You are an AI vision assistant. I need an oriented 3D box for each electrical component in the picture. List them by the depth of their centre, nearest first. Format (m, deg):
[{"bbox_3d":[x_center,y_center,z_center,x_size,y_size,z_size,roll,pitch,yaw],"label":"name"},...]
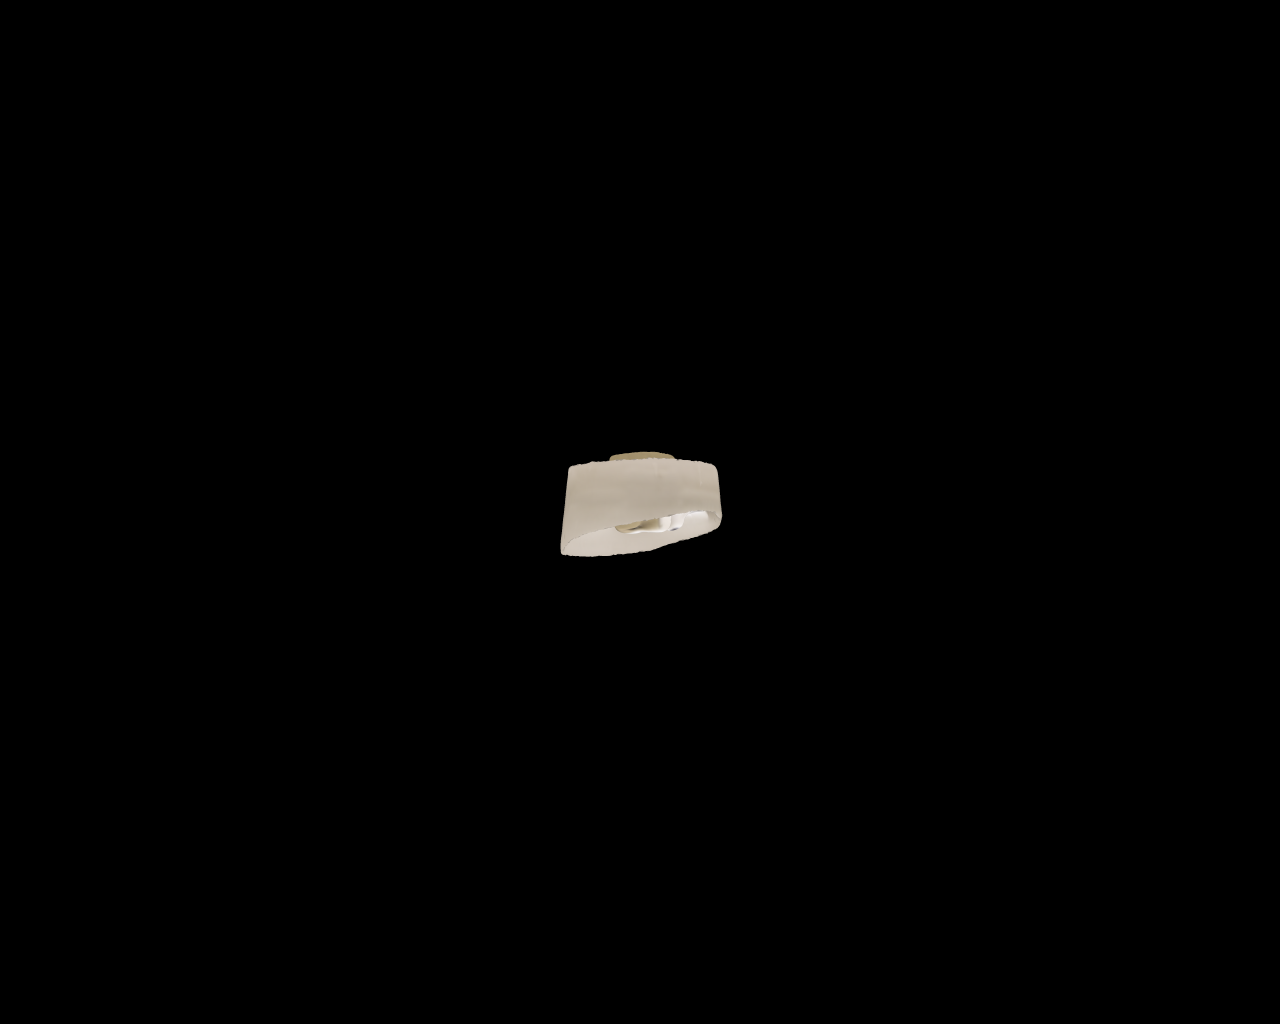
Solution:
[{"bbox_3d":[0.001,-0.003,0.650,0.099,0.064,0.099,0,-4,0],"label":"electrical component"}]
